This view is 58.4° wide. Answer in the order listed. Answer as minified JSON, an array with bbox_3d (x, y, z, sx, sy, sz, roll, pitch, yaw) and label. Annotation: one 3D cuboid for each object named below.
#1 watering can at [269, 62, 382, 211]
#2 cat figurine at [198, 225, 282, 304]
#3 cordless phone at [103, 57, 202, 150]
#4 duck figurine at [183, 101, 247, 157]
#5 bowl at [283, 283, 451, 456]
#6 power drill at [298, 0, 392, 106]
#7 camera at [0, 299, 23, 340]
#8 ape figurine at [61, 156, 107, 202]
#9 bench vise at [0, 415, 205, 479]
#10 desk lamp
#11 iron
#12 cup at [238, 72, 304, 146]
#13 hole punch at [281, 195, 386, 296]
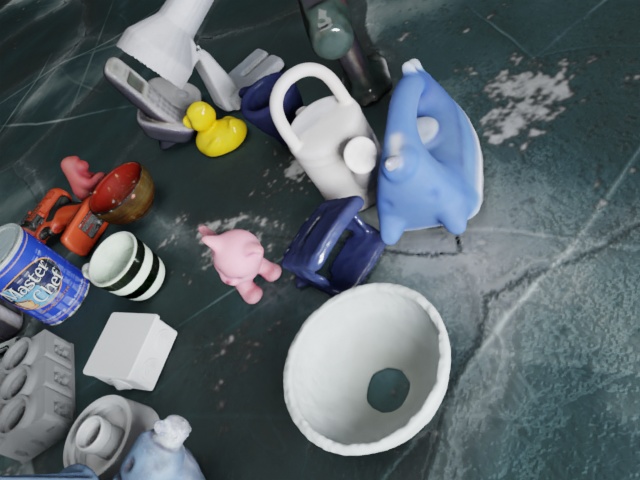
[{"bbox_3d":[0.015,-0.127,0.691,0.172,0.195,0.101,18,67,41],"label":"watering can"},{"bbox_3d":[-0.108,0.017,0.710,0.067,0.118,0.127,-48,45,-9],"label":"cat figurine"},{"bbox_3d":[-0.296,-0.267,1.011,0.094,0.186,0.147,-22,47,17],"label":"cordless phone"},{"bbox_3d":[-0.180,-0.192,0.947,0.104,0.086,0.077,-1,56,33],"label":"duck figurine"},{"bbox_3d":[0.053,0.129,0.547,0.167,0.075,0.167,-17,48,21],"label":"bowl"},{"bbox_3d":[0.026,-0.306,0.818,0.075,0.209,0.229,-22,47,17],"label":"power drill"},{"bbox_3d":[-0.582,0.121,0.945,0.137,0.101,0.142,-41,44,-2],"label":"camera"},{"bbox_3d":[-0.429,-0.117,1.044,0.076,0.092,0.077,-44,44,-5],"label":"ape figurine"},{"bbox_3d":[-0.228,0.236,0.538,0.121,0.220,0.207,15,65,40],"label":"bench vise"},{"bbox_3d":[-0.205,-0.322,0.976,0.203,0.214,0.117,-45,44,-6],"label":"desk lamp"},{"bbox_3d":[0.114,-0.127,0.665,0.118,0.142,0.258,-10,51,27],"label":"iron"},{"bbox_3d":[-0.068,-0.191,0.868,0.117,0.095,0.092,22,70,42],"label":"cup"},{"bbox_3d":[0.006,0.002,0.667,0.100,0.091,0.109,19,67,41],"label":"hole punch"}]
